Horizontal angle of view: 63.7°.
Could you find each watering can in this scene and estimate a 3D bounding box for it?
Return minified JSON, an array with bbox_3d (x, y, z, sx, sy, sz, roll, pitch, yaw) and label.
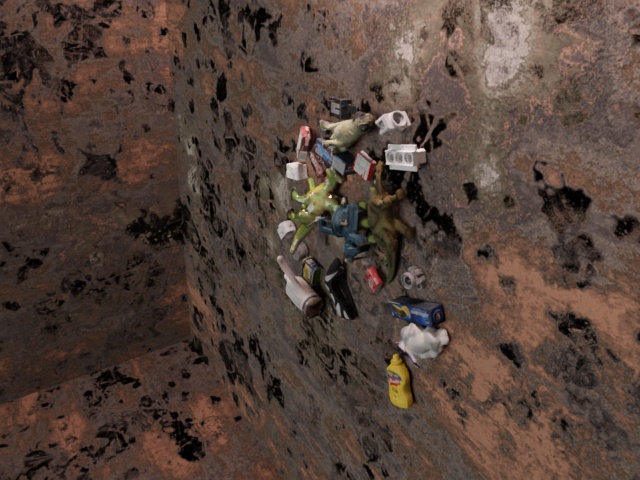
[{"bbox_3d":[-0.091,0.216,2.257,0.228,0.105,0.340,44,-14,32],"label":"watering can"}]

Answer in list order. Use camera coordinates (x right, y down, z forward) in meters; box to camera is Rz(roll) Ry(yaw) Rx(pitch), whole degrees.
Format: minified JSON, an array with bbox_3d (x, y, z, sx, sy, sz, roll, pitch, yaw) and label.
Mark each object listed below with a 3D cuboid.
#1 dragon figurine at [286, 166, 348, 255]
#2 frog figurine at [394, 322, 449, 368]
[{"bbox_3d":[0.006,-0.101,1.998,0.244,0.404,0.123,19,22,29],"label":"dragon figurine"},{"bbox_3d":[0.343,0.325,1.692,0.158,0.138,0.123,-41,-11,18],"label":"frog figurine"}]
